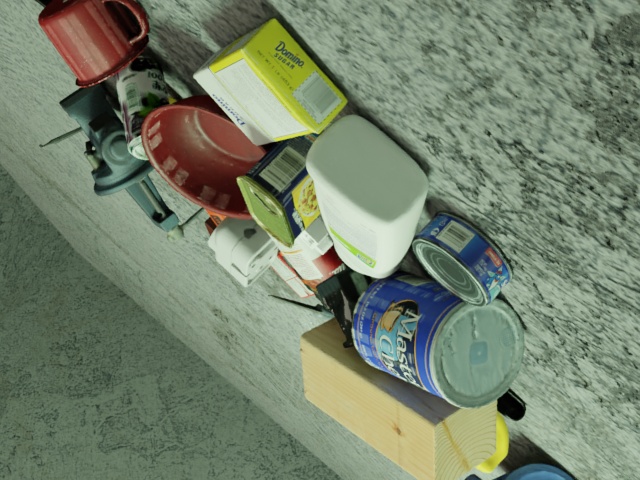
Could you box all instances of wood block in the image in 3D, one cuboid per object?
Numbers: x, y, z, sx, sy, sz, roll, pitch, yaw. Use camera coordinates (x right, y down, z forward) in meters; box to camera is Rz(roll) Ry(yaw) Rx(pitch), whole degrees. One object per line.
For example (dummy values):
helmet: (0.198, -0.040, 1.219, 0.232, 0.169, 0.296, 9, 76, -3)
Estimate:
wood block: (0.079, 0.161, 1.121, 0.206, 0.090, 0.091, 29, 134, 43)

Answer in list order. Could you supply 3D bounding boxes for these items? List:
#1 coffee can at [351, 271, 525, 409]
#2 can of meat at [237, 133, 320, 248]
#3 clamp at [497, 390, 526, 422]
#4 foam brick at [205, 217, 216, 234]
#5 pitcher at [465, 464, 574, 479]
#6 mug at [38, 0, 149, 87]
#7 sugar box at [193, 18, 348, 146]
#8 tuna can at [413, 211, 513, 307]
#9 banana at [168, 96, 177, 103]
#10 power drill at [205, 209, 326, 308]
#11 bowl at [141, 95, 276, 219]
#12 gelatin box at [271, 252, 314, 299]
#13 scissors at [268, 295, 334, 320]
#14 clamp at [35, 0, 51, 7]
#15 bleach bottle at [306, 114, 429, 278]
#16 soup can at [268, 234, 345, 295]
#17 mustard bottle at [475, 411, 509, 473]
coffee can: (0.109, 0.091, 1.009, 0.102, 0.102, 0.140, 51, 164, -26)
can of meat: (-0.024, -0.053, 1.004, 0.057, 0.084, 0.102, 38, 165, 22)
clamp: (0.127, 0.107, 1.149, 0.210, 0.036, 0.164, 32, 161, 29)
foam brick: (-0.117, -0.011, 1.459, 0.053, 0.051, 0.078, 40, 166, 19)
pitcher: (0.260, 0.361, 1.342, 0.149, 0.145, 0.243, 12, 160, 2)
mug: (-0.229, -0.221, 1.107, 0.117, 0.093, 0.081, -10, 126, 35)
sugar box: (-0.047, -0.132, 0.923, 0.093, 0.048, 0.176, 48, 169, -15)
tuna can: (0.120, 0.017, 0.910, 0.086, 0.033, 0.086, 41, 166, 12)
banana: (-0.158, -0.119, 1.299, 0.070, 0.037, 0.197, 53, 173, 33)
power drill: (-0.050, -0.001, 1.295, 0.188, 0.057, 0.184, 25, 154, 45)
bowl: (-0.099, -0.095, 1.090, 0.162, 0.055, 0.162, 20, 146, 14)
gelatin box: (-0.030, 0.040, 1.411, 0.073, 0.030, 0.089, 46, 166, -4)
scissors: (0.000, 0.083, 1.333, 0.201, 0.016, 0.096, 25, -170, -31)
clamp: (-0.263, -0.240, 1.222, 0.120, 0.039, 0.171, 29, 160, 51)
bleach bottle: (0.038, -0.022, 0.970, 0.102, 0.068, 0.251, 42, 168, 10)
soup can: (-0.008, 0.001, 1.154, 0.069, 0.068, 0.102, 24, 156, 54)
mustard bottle: (0.125, 0.186, 1.218, 0.192, 0.058, 0.096, 28, 155, 43)
